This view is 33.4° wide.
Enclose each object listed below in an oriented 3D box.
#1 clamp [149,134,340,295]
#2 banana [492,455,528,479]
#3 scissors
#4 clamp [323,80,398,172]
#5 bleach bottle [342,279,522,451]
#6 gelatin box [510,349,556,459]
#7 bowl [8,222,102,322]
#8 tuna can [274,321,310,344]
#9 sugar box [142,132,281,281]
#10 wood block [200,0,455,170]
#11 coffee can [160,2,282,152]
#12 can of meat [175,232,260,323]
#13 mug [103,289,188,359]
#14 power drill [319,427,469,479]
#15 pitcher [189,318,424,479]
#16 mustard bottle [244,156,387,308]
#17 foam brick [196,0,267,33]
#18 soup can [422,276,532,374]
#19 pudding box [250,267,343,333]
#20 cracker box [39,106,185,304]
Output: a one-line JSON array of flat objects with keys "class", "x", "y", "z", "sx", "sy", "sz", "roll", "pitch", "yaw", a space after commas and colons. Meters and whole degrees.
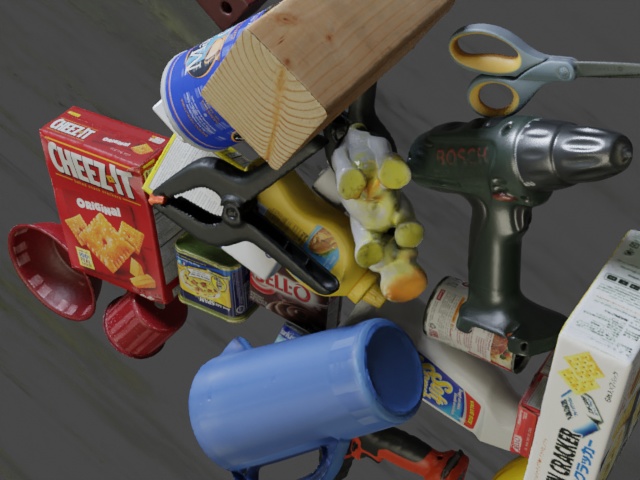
[{"class": "clamp", "x": -0.073, "y": -0.024, "z": 1.051, "sx": 0.210, "sy": 0.036, "sz": 0.164, "roll": 2, "pitch": 115, "yaw": 28}, {"class": "banana", "x": 0.232, "y": 0.275, "z": 1.198, "sx": 0.069, "sy": 0.037, "sz": 0.198, "roll": 24, "pitch": 139, "yaw": 3}, {"class": "scissors", "x": 0.198, "y": -0.128, "z": 0.890, "sx": 0.202, "sy": 0.016, "sz": 0.096, "roll": 22, "pitch": 137, "yaw": 26}, {"class": "clamp", "x": 0.021, "y": -0.114, "z": 1.038, "sx": 0.120, "sy": 0.039, "sz": 0.171, "roll": 12, "pitch": 124, "yaw": 43}, {"class": "bleach bottle", "x": 0.143, "y": 0.142, "z": 1.138, "sx": 0.251, "sy": 0.068, "sz": 0.103, "roll": 36, "pitch": 140, "yaw": 7}, {"class": "gelatin box", "x": 0.222, "y": 0.164, "z": 1.065, "sx": 0.030, "sy": 0.089, "sz": 0.073, "roll": 23, "pitch": 136, "yaw": 23}, {"class": "bowl", "x": -0.354, "y": 0.032, "z": 1.473, "sx": 0.162, "sy": 0.055, "sz": 0.162, "roll": 23, "pitch": 136, "yaw": 24}, {"class": "tuna can", "x": -0.011, "y": 0.129, "z": 1.242, "sx": 0.086, "sy": 0.034, "sz": 0.086, "roll": 28, "pitch": 178, "yaw": 1}, {"class": "sugar box", "x": -0.099, "y": -0.045, "z": 1.170, "sx": 0.176, "sy": 0.048, "sz": 0.093, "roll": 36, "pitch": 110, "yaw": 8}, {"class": "wood block", "x": 0.012, "y": -0.160, "z": 0.873, "sx": 0.090, "sy": 0.205, "sz": 0.091, "roll": 46, "pitch": 140, "yaw": -2}, {"class": "coffee can", "x": -0.066, "y": -0.148, "z": 0.992, "sx": 0.141, "sy": 0.102, "sz": 0.103, "roll": -16, "pitch": 112, "yaw": 44}, {"class": "can of meat", "x": -0.125, "y": 0.041, "z": 1.283, "sx": 0.102, "sy": 0.057, "sz": 0.084, "roll": 20, "pitch": 133, "yaw": 27}, {"class": "mug", "x": -0.228, "y": 0.088, "z": 1.399, "sx": 0.082, "sy": 0.093, "sz": 0.117, "roll": -39, "pitch": 59, "yaw": 46}, {"class": "power drill", "x": 0.081, "y": 0.272, "z": 1.305, "sx": 0.188, "sy": 0.057, "sz": 0.184, "roll": 27, "pitch": 138, "yaw": 20}, {"class": "pitcher", "x": -0.012, "y": 0.172, "z": 1.122, "sx": 0.243, "sy": 0.144, "sz": 0.149, "roll": -22, "pitch": 109, "yaw": 39}, {"class": "mustard bottle", "x": -0.007, "y": 0.001, "z": 1.087, "sx": 0.191, "sy": 0.058, "sz": 0.096, "roll": 41, "pitch": 133, "yaw": 7}, {"class": "foam brick", "x": -0.088, "y": -0.246, "z": 1.006, "sx": 0.078, "sy": 0.051, "sz": 0.053, "roll": 48, "pitch": 141, "yaw": -5}, {"class": "soup can", "x": 0.162, "y": 0.084, "z": 1.064, "sx": 0.102, "sy": 0.068, "sz": 0.068, "roll": 22, "pitch": 135, "yaw": 27}, {"class": "pudding box", "x": -0.028, "y": 0.051, "z": 1.221, "sx": 0.114, "sy": 0.039, "sz": 0.090, "roll": 26, "pitch": 137, "yaw": 22}, {"class": "cracker box", "x": -0.246, "y": -0.039, "z": 1.306, "sx": 0.164, "sy": 0.072, "sz": 0.214, "roll": 20, "pitch": 134, "yaw": 27}]
